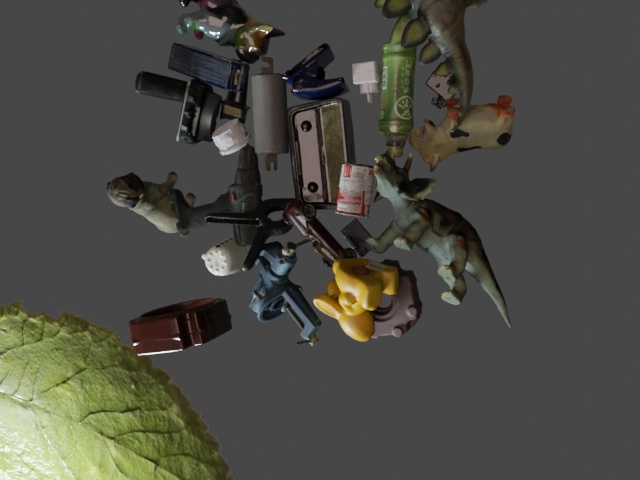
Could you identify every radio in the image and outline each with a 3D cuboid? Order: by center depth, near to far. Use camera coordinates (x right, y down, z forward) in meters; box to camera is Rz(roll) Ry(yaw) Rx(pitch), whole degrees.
[{"bbox_3d":[0.006,-0.180,1.151,0.131,0.073,0.229,-3,98,21],"label":"radio"}]

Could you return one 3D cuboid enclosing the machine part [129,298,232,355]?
[{"bbox_3d":[-0.329,0.199,1.274,0.202,0.201,0.087,-12,93,22],"label":"machine part"}]

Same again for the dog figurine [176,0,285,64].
[{"bbox_3d":[-0.185,-0.484,1.156,0.219,0.108,0.191,12,100,14],"label":"dog figurine"}]

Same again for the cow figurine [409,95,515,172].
[{"bbox_3d":[0.270,-0.204,1.038,0.195,0.085,0.127,-3,125,9],"label":"cow figurine"}]

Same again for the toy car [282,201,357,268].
[{"bbox_3d":[-0.002,-0.003,1.150,0.202,0.053,0.089,49,150,-19],"label":"toy car"}]

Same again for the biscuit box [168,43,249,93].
[{"bbox_3d":[-0.250,-0.384,1.191,0.203,0.059,0.062,28,112,30],"label":"biscuit box"}]

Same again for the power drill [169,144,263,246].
[{"bbox_3d":[-0.233,-0.095,1.237,0.207,0.086,0.231,-8,103,-4],"label":"power drill"}]

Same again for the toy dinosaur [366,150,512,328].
[{"bbox_3d":[0.240,-0.010,1.066,0.405,0.131,0.192,37,66,-6],"label":"toy dinosaur"}]

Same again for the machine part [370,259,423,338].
[{"bbox_3d":[0.133,0.129,1.168,0.180,0.056,0.179,4,100,21],"label":"machine part"}]

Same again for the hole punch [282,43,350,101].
[{"bbox_3d":[-0.004,-0.324,1.104,0.116,0.142,0.092,-32,92,11],"label":"hole punch"}]

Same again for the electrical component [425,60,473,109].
[{"bbox_3d":[0.252,-0.308,1.052,0.078,0.045,0.102,46,111,6],"label":"electrical component"}]

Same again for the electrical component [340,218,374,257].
[{"bbox_3d":[0.080,-0.005,1.127,0.048,0.119,0.075,-41,81,2],"label":"electrical component"}]

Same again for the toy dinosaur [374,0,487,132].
[{"bbox_3d":[0.211,-0.434,0.985,0.199,0.105,0.471,-23,79,10],"label":"toy dinosaur"}]

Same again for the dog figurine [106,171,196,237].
[{"bbox_3d":[-0.394,-0.073,1.257,0.121,0.190,0.172,-43,85,22],"label":"dog figurine"}]

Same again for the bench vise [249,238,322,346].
[{"bbox_3d":[-0.068,0.123,1.197,0.241,0.129,0.223,50,120,25],"label":"bench vise"}]

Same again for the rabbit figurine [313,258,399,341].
[{"bbox_3d":[0.070,0.131,1.107,0.163,0.122,0.173,11,120,24],"label":"rabbit figurine"}]

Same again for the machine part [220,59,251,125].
[{"bbox_3d":[-0.188,-0.336,1.217,0.084,0.039,0.138,18,107,25],"label":"machine part"}]

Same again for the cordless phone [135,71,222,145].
[{"bbox_3d":[-0.323,-0.291,1.193,0.089,0.184,0.146,33,113,46],"label":"cordless phone"}]

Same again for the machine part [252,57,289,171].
[{"bbox_3d":[-0.108,-0.273,1.177,0.079,0.079,0.243,1,99,20],"label":"machine part"}]
